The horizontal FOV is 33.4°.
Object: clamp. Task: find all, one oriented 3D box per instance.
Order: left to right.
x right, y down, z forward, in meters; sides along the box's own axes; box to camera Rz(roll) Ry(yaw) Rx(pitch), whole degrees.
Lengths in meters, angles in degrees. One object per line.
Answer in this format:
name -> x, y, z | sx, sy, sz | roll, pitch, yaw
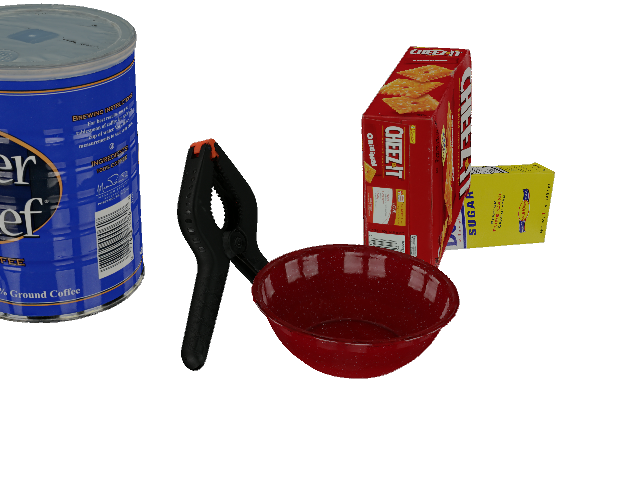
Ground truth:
clamp -> -0.083, 0.007, 1.026 | 0.036, 0.210, 0.164 | -8, 1, 39

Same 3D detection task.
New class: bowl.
bowl -> 0.026, 0.061, 0.841 | 0.162, 0.055, 0.162 | 2, 26, -1

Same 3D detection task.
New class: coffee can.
coffee can -> -0.146, -0.042, 0.564 | 0.103, 0.140, 0.103 | 2, 28, -1

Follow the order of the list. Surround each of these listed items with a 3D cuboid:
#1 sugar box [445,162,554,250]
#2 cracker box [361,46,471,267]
sugar box -> 0.187, -0.039, 1.255 | 0.176, 0.093, 0.048 | -6, 21, -26
cracker box -> 0.097, -0.077, 1.017 | 0.072, 0.164, 0.213 | 5, 27, 16
